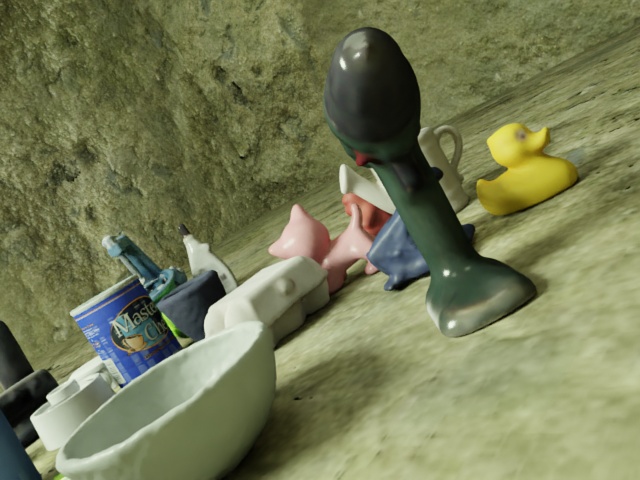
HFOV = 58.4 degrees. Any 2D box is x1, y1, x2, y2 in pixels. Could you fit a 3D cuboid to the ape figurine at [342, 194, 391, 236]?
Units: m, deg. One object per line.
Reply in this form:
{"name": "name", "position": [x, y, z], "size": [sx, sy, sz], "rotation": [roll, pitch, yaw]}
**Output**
{"name": "ape figurine", "position": [0.066, -0.038, 0.858], "size": [0.076, 0.092, 0.078], "rotation": [-28, 8, 13]}

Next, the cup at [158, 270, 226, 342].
{"name": "cup", "position": [-0.161, 0.100, 0.799], "size": [0.091, 0.095, 0.117], "rotation": [-30, 8, 1]}

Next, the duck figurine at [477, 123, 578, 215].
{"name": "duck figurine", "position": [0.212, -0.082, 0.621], "size": [0.104, 0.086, 0.078], "rotation": [-25, 9, 31]}

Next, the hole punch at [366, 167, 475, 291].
{"name": "hole punch", "position": [0.095, -0.013, 0.595], "size": [0.101, 0.091, 0.109], "rotation": [-26, 9, 28]}

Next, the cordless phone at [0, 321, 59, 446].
{"name": "cordless phone", "position": [-0.489, 0.226, 0.866], "size": [0.094, 0.185, 0.148], "rotation": [-25, 9, 30]}

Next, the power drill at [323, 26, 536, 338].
{"name": "power drill", "position": [0.071, -0.041, 0.421], "size": [0.075, 0.208, 0.229], "rotation": [-29, 8, 4]}

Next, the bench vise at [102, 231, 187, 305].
{"name": "bench vise", "position": [-0.339, 0.080, 1.120], "size": [0.121, 0.220, 0.207], "rotation": [-30, 8, -3]}

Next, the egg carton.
{"name": "egg carton", "position": [-0.060, 0.077, 0.666], "size": [0.107, 0.069, 0.151], "rotation": [-21, 12, 49]}

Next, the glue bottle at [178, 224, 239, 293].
{"name": "glue bottle", "position": [-0.240, 0.042, 1.173], "size": [0.078, 0.173, 0.037], "rotation": [-31, 8, -5]}

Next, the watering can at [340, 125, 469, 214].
{"name": "watering can", "position": [0.109, -0.111, 0.783], "size": [0.173, 0.194, 0.100], "rotation": [-34, 9, -26]}

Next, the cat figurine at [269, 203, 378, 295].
{"name": "cat figurine", "position": [0.007, 0.003, 0.721], "size": [0.127, 0.118, 0.067], "rotation": [-28, 8, 13]}

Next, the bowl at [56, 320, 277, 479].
{"name": "bowl", "position": [-0.094, 0.133, 0.415], "size": [0.167, 0.075, 0.167], "rotation": [-29, 8, 5]}
